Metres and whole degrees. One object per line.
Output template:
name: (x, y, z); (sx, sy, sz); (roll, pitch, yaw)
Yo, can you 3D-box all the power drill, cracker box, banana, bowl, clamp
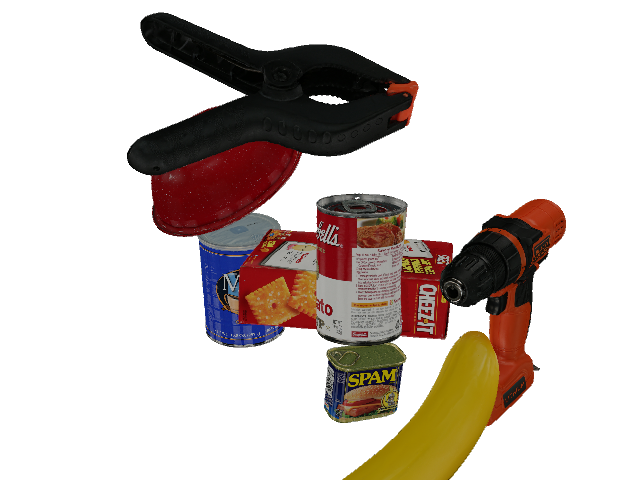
power drill: (0.156, 0.070, 0.956); (0.057, 0.188, 0.184); (23, 34, 31)
cracker box: (0.032, 0.045, 1.142); (0.214, 0.072, 0.164); (5, 15, 7)
banana: (0.048, 0.111, 0.586); (0.197, 0.037, 0.070); (-36, 37, -31)
bowl: (-0.100, -0.077, 0.999); (0.162, 0.055, 0.162); (-21, 34, 15)
clamp: (-0.031, -0.077, 0.618); (0.171, 0.120, 0.039); (8, -32, 1)

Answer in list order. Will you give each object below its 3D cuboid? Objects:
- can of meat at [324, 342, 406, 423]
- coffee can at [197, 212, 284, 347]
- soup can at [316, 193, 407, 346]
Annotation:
can of meat: (0.056, 0.186, 1.395); (0.102, 0.084, 0.057); (-5, 25, -22)
coffee can: (-0.098, 0.048, 1.339); (0.103, 0.140, 0.103); (-2, 25, 1)
soup can: (0.030, 0.021, 0.807); (0.068, 0.102, 0.068); (0, 15, 0)
